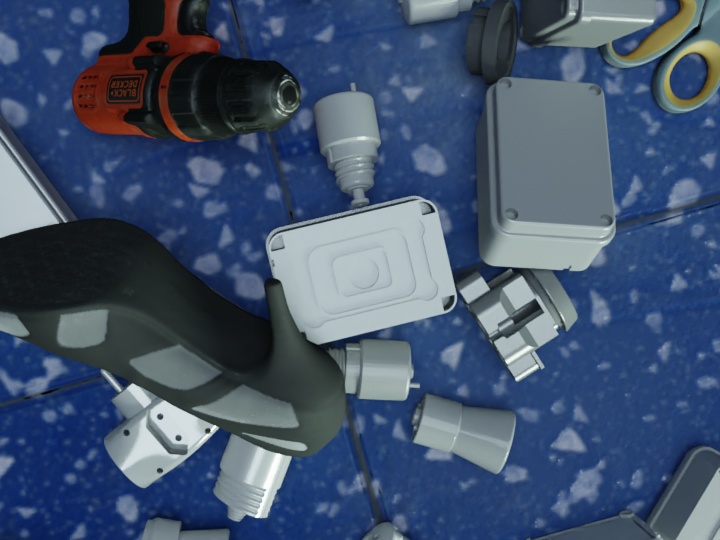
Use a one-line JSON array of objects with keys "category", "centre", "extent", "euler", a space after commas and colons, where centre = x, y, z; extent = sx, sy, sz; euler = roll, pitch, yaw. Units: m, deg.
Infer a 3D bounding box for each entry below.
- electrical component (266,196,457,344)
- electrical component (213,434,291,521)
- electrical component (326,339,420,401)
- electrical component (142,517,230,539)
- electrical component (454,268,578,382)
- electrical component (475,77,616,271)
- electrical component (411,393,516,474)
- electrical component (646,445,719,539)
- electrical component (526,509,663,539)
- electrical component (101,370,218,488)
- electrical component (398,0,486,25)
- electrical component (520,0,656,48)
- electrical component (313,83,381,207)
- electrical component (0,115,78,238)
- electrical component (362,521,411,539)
[{"category": "electrical component", "centre": [0.000, 0.000, 0.707], "extent": [0.113, 0.057, 0.078], "euler": [-14, 95, -4]}, {"category": "electrical component", "centre": [-0.070, 0.128, 0.716], "extent": [0.043, 0.043, 0.081], "euler": [21, 92, -6]}, {"category": "electrical component", "centre": [0.000, 0.066, 0.719], "extent": [0.078, 0.040, 0.040], "euler": [3, 93, -5]}, {"category": "electrical component", "centre": [-0.118, 0.190, 0.715], "extent": [0.055, 0.045, 0.045], "euler": [11, 93, -5]}, {"category": "electrical component", "centre": [0.107, 0.026, 0.718], "extent": [0.057, 0.058, 0.078], "euler": [-33, 96, 1]}, {"category": "electrical component", "centre": [0.117, -0.062, 0.690], "extent": [0.078, 0.057, 0.113], "euler": [3, 65, -5]}, {"category": "electrical component", "centre": [0.068, 0.108, 0.728], "extent": [0.065, 0.044, 0.044], "euler": [17, 92, -1]}, {"category": "electrical component", "centre": [0.265, 0.181, 0.741], "extent": [0.113, 0.057, 0.078], "euler": [31, 90, -6]}, {"category": "electrical component", "centre": [0.158, 0.212, 0.731], "extent": [0.096, 0.062, 0.061], "euler": [-15, 95, -4]}, {"category": "electrical component", "centre": [-0.137, 0.089, 0.708], "extent": [0.077, 0.043, 0.079], "euler": [-40, 96, -1]}, {"category": "electrical component", "centre": [0.060, -0.186, 0.708], "extent": [0.078, 0.040, 0.040], "euler": [-10, 95, -5]}, {"category": "electrical component", "centre": [0.144, -0.201, 0.680], "extent": [0.056, 0.109, 0.108], "euler": [1, 94, -7]}, {"category": "electrical component", "centre": [-0.006, -0.080, 0.702], "extent": [0.040, 0.040, 0.078], "euler": [-9, 79, -4]}, {"category": "electrical component", "centre": [-0.253, -0.036, 0.683], "extent": [0.109, 0.056, 0.108], "euler": [-36, 96, -2]}, {"category": "electrical component", "centre": [0.028, 0.204, 0.730], "extent": [0.062, 0.048, 0.048], "euler": [34, 90, -12]}]
